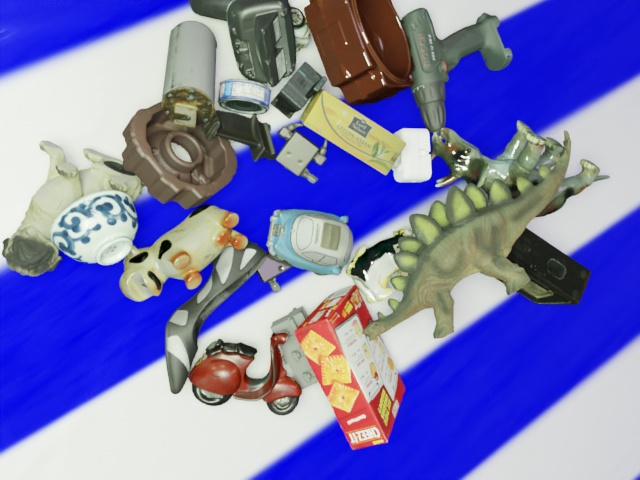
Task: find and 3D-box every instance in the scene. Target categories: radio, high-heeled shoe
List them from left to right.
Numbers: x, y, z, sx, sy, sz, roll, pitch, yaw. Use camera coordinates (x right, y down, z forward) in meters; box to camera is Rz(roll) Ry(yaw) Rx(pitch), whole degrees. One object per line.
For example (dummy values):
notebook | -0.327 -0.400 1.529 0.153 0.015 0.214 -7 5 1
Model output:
high-heeled shoe | -0.159 0.116 0.847 0.145 0.086 0.248 1 69 -1
radio | 0.382 0.042 1.013 0.229 0.131 0.073 30 77 -14

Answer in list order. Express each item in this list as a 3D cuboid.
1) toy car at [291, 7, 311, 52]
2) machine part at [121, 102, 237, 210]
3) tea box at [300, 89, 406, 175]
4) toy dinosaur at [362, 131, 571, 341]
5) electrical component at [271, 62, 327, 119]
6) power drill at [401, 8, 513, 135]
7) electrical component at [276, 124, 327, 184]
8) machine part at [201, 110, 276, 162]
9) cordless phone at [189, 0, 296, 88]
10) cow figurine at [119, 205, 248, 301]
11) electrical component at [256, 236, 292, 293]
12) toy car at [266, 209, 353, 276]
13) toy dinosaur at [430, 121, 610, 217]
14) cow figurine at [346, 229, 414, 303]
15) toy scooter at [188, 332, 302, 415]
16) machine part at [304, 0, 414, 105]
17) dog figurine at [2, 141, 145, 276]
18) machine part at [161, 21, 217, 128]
toy car | -0.105 -0.388 0.909 0.201 0.073 0.056 32 75 -14
machine part | -0.217 -0.133 0.833 0.179 0.056 0.179 23 52 -33
tea box | 0.055 -0.188 0.930 0.169 0.098 0.068 30 103 -13
toy dinosaur | 0.255 0.007 0.881 0.471 0.105 0.198 -35 82 -3
electrical component | -0.033 -0.254 0.902 0.047 0.119 0.075 39 79 -13
power drill | 0.257 -0.334 1.026 0.207 0.086 0.232 -21 92 -10
electrical component | -0.033 -0.156 0.938 0.102 0.045 0.078 29 107 -12
machine part | -0.129 -0.175 0.878 0.139 0.039 0.084 11 64 -45
cordless phone | -0.135 -0.338 0.885 0.184 0.146 0.089 22 58 20
cow figurine | -0.222 0.018 0.824 0.195 0.127 0.085 -42 133 -20
electrical component | -0.080 0.041 0.922 0.063 0.021 0.094 -28 96 -18
toy car | -0.002 -0.003 0.896 0.161 0.103 0.109 17 75 -31
toy dinosaur | 0.398 -0.106 1.034 0.404 0.131 0.192 19 119 -28
cow figurine | 0.127 0.028 0.968 0.167 0.068 0.098 -43 94 -16
toy scooter | -0.112 0.200 0.854 0.184 0.075 0.135 12 105 -5
machine part | 0.075 -0.337 0.905 0.201 0.087 0.201 -27 97 -58
dog figurine | -0.366 -0.033 0.811 0.172 0.121 0.190 13 112 -38
machine part | -0.199 -0.259 0.831 0.079 0.079 0.243 6 51 -17
